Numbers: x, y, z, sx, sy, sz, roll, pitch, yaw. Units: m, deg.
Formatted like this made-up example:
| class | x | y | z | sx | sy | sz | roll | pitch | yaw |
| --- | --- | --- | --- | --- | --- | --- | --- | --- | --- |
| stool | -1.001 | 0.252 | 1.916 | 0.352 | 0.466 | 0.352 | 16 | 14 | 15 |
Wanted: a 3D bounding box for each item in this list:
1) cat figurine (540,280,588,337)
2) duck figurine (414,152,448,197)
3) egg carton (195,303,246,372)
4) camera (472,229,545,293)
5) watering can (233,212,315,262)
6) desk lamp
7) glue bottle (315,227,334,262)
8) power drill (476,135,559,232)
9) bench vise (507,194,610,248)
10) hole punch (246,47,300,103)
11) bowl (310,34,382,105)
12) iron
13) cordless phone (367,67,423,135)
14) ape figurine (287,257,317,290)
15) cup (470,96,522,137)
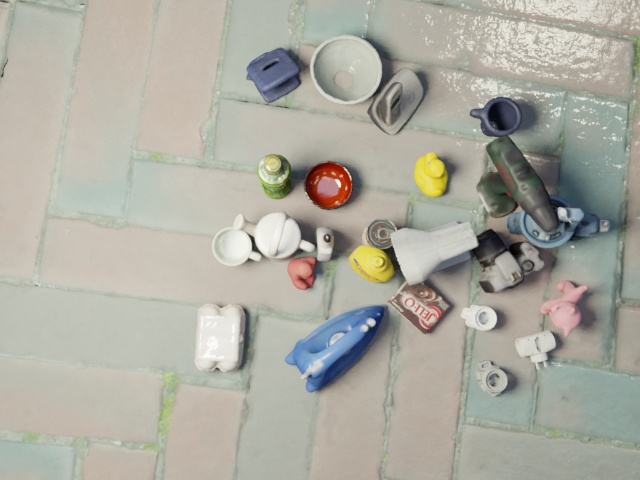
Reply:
| class | x | y | z | sx | sy | sz | roll | pitch | yaw |
| --- | --- | --- | --- | --- | --- | --- | --- | --- | --- |
| cat figurine | 0.562 | 0.153 | 1.296 | 0.067 | 0.117 | 0.128 | 37 | 84 | 1 |
| duck figurine | 0.264 | -0.154 | 1.325 | 0.077 | 0.086 | 0.104 | -14 | 85 | -4 |
| egg carton | -0.221 | 0.217 | 1.271 | 0.107 | 0.069 | 0.150 | 2 | 84 | -3 |
| camera | 0.418 | 0.036 | 1.308 | 0.143 | 0.100 | 0.137 | -31 | 87 | -5 |
| watering can | -0.099 | -0.009 | 1.237 | 0.173 | 0.194 | 0.101 | -3 | 84 | -3 |
| desk lamp | 0.246 | 0.017 | 1.243 | 0.203 | 0.213 | 0.118 | -19 | 86 | -5 |
| glue bottle | 0.011 | 0.004 | 1.252 | 0.037 | 0.173 | 0.078 | -2 | 84 | -3 |
| power drill | 0.428 | -0.111 | 1.268 | 0.075 | 0.208 | 0.230 | -27 | 86 | -5 |
| bench vise | 0.544 | -0.053 | 1.264 | 0.207 | 0.219 | 0.121 | -14 | 85 | -4 |
| hole punch | -0.111 | -0.389 | 1.324 | 0.109 | 0.091 | 0.101 | -33 | 87 | -6 |
| bowl | 0.060 | -0.388 | 1.342 | 0.167 | 0.074 | 0.167 | 0 | 84 | -3 |
| iron | 0.051 | 0.222 | 1.249 | 0.258 | 0.141 | 0.118 | -38 | 87 | -6 |
| cordless phone | 0.179 | -0.329 | 1.287 | 0.094 | 0.185 | 0.148 | 34 | 84 | 1 |
| ape figurine | -0.037 | 0.070 | 1.284 | 0.076 | 0.092 | 0.078 | 41 | 84 | 2 |
| cup | 0.399 | -0.279 | 1.340 | 0.118 | 0.095 | 0.092 | 7 | 84 | -2 |
